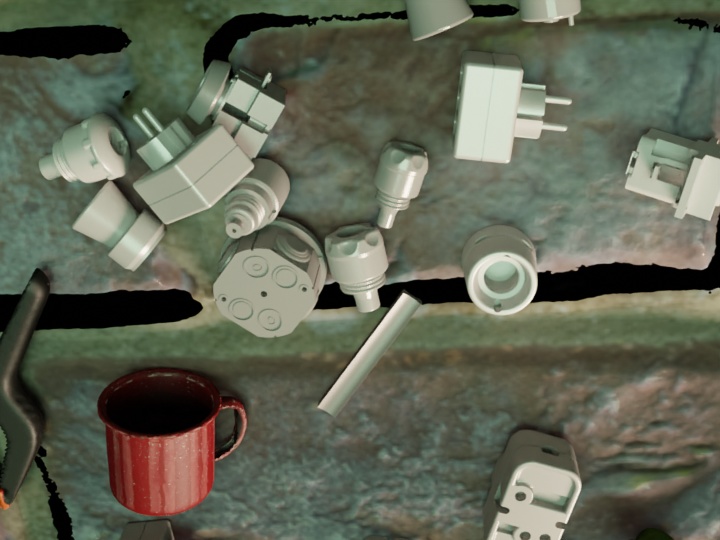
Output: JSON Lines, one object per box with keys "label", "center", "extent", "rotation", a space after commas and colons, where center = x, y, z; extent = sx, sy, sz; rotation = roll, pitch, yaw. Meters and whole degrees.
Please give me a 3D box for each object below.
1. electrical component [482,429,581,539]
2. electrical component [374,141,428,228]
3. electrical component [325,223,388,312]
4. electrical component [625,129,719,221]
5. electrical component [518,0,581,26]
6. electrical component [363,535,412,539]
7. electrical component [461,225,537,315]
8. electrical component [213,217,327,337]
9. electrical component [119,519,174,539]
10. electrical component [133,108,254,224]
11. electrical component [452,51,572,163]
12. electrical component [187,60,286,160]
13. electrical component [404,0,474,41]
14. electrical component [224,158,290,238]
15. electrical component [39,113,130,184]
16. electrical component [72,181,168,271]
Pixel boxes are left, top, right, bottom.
{"label": "electrical component", "center": [0.133, 0.177, 0.844], "extent": [0.054, 0.059, 0.095], "rotation": [15, 112, -2]}
{"label": "electrical component", "center": [0.026, -0.059, 0.769], "extent": [0.035, 0.035, 0.061], "rotation": [16, 115, -3]}
{"label": "electrical component", "center": [0.000, 0.000, 0.790], "extent": [0.043, 0.043, 0.062], "rotation": [-10, 112, 8]}
{"label": "electrical component", "center": [0.218, -0.068, 0.734], "extent": [0.064, 0.081, 0.042], "rotation": [22, 114, 19]}
{"label": "electrical component", "center": [0.122, -0.198, 0.702], "extent": [0.040, 0.040, 0.078], "rotation": [-7, 111, 7]}
{"label": "electrical component", "center": [0.022, 0.259, 0.886], "extent": [0.078, 0.057, 0.058], "rotation": [5, 112, 2]}
{"label": "electrical component", "center": [0.102, 0.001, 0.781], "extent": [0.055, 0.047, 0.055], "rotation": [1, 112, 3]}
{"label": "electrical component", "center": [-0.066, 0.005, 0.789], "extent": [0.080, 0.051, 0.080], "rotation": [3, 119, 5]}
{"label": "electrical component", "center": [-0.160, 0.244, 0.888], "extent": [0.077, 0.065, 0.047], "rotation": [-7, 111, 7]}
{"label": "electrical component", "center": [-0.128, -0.079, 0.741], "extent": [0.047, 0.083, 0.075], "rotation": [-46, 107, -26]}
{"label": "electrical component", "center": [0.105, -0.110, 0.735], "extent": [0.077, 0.047, 0.065], "rotation": [6, 112, 1]}
{"label": "electrical component", "center": [-0.087, -0.115, 0.749], "extent": [0.055, 0.048, 0.066], "rotation": [27, 112, -15]}
{"label": "electrical component", "center": [0.043, -0.190, 0.711], "extent": [0.044, 0.044, 0.065], "rotation": [-20, 105, 12]}
{"label": "electrical component", "center": [-0.077, -0.048, 0.761], "extent": [0.040, 0.078, 0.040], "rotation": [7, 124, 10]}
{"label": "electrical component", "center": [-0.200, -0.082, 0.771], "extent": [0.062, 0.048, 0.048], "rotation": [-17, 110, 18]}
{"label": "electrical component", "center": [-0.176, -0.032, 0.788], "extent": [0.055, 0.045, 0.045], "rotation": [39, 109, -12]}
